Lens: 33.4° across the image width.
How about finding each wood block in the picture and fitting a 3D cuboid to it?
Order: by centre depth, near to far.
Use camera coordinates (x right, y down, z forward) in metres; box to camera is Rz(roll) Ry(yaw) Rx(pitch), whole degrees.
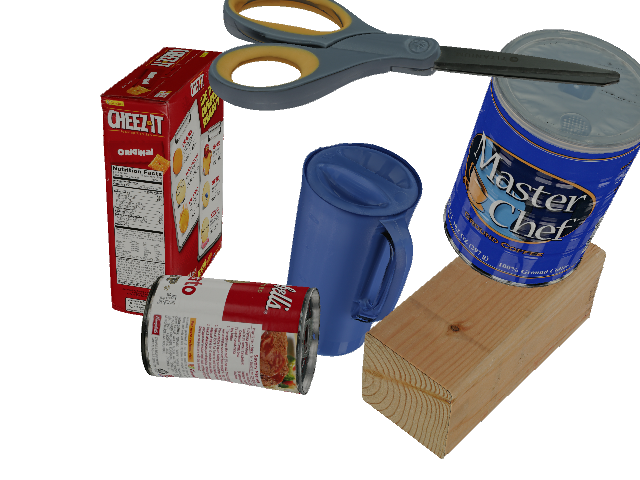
[{"bbox_3d":[0.137,0.070,0.893,0.091,0.090,0.205,34,54,30],"label":"wood block"}]

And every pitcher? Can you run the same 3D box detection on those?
[{"bbox_3d":[0.031,0.024,1.223,0.145,0.243,0.149,18,40,6],"label":"pitcher"}]

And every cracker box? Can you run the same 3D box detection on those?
[{"bbox_3d":[-0.146,-0.058,1.012,0.072,0.214,0.164,7,26,10],"label":"cracker box"}]

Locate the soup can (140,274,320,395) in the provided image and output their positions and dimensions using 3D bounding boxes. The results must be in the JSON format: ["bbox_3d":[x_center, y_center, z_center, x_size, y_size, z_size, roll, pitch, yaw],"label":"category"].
[{"bbox_3d":[-0.055,0.059,0.680,0.102,0.068,0.068,5,1,9],"label":"soup can"}]

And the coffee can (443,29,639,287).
[{"bbox_3d":[0.146,-0.051,0.697,0.102,0.103,0.140,0,-38,-10],"label":"coffee can"}]

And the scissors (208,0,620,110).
[{"bbox_3d":[0.033,-0.081,0.517,0.202,0.016,0.096,21,52,20],"label":"scissors"}]
